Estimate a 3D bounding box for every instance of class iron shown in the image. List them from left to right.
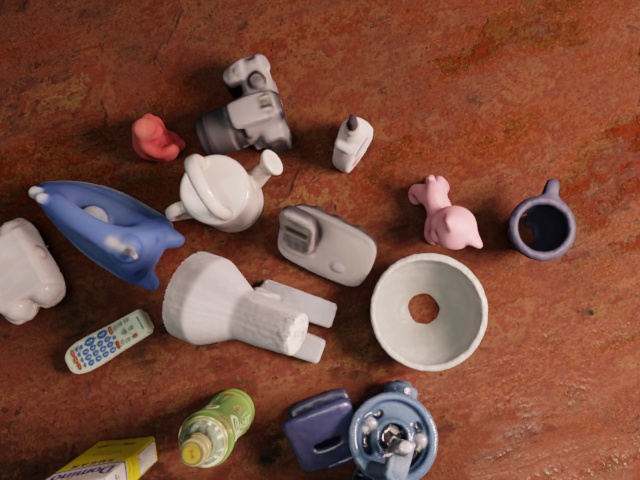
[{"bbox_3d":[-0.340,-0.028,0.843,0.258,0.141,0.119,29,88,5],"label":"iron"}]

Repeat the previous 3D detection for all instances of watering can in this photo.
[{"bbox_3d":[-0.139,-0.074,0.808,0.101,0.194,0.173,43,89,6],"label":"watering can"}]

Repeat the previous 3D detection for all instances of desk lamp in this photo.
[{"bbox_3d":[-0.087,0.100,0.783,0.203,0.213,0.118,18,87,5],"label":"desk lamp"}]

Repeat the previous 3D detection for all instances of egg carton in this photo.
[{"bbox_3d":[-0.460,0.047,0.880,0.107,0.069,0.150,-33,85,1],"label":"egg carton"}]

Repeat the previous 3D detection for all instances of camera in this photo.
[{"bbox_3d":[-0.123,-0.192,0.863,0.137,0.101,0.143,-19,85,2],"label":"camera"}]

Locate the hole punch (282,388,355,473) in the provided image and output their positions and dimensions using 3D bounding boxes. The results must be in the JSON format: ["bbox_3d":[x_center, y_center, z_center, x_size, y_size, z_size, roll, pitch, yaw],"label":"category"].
[{"bbox_3d":[0.011,0.279,0.827,0.108,0.091,0.101,-22,85,2],"label":"hole punch"}]

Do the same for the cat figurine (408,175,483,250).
[{"bbox_3d":[0.181,-0.037,0.826,0.067,0.118,0.128,-24,85,2],"label":"cat figurine"}]

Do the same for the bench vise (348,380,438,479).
[{"bbox_3d":[0.098,0.304,0.755,0.121,0.220,0.207,-1,86,4],"label":"bench vise"}]

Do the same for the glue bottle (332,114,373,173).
[{"bbox_3d":[0.046,-0.147,0.814,0.037,0.173,0.078,30,88,5],"label":"glue bottle"}]

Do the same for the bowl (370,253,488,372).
[{"bbox_3d":[0.155,0.104,0.839,0.167,0.075,0.167,0,86,3],"label":"bowl"}]

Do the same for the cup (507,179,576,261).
[{"bbox_3d":[0.312,-0.027,0.830,0.091,0.095,0.118,14,87,4],"label":"cup"}]

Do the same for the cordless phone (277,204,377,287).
[{"bbox_3d":[0.007,0.003,0.799,0.147,0.185,0.094,22,87,5],"label":"cordless phone"}]

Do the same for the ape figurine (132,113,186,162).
[{"bbox_3d":[-0.256,-0.159,0.872,0.076,0.092,0.078,-15,85,2],"label":"ape figurine"}]
